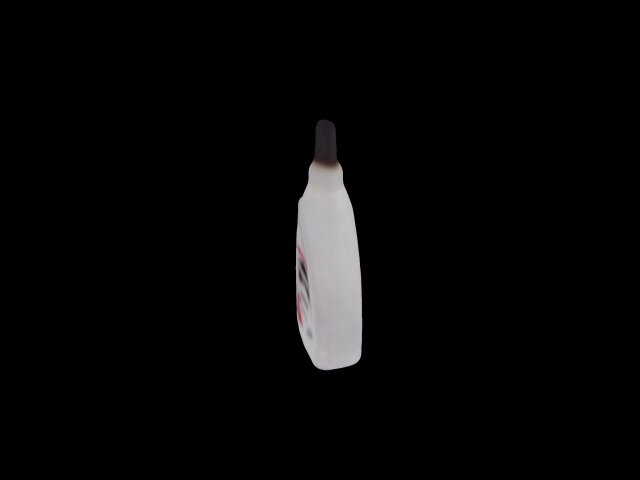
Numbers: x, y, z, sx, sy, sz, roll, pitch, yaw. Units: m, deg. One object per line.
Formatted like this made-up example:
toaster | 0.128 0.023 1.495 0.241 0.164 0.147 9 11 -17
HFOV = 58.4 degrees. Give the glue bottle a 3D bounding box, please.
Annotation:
glue bottle | 0.004 0.001 0.400 0.037 0.173 0.078 -8 28 -16
